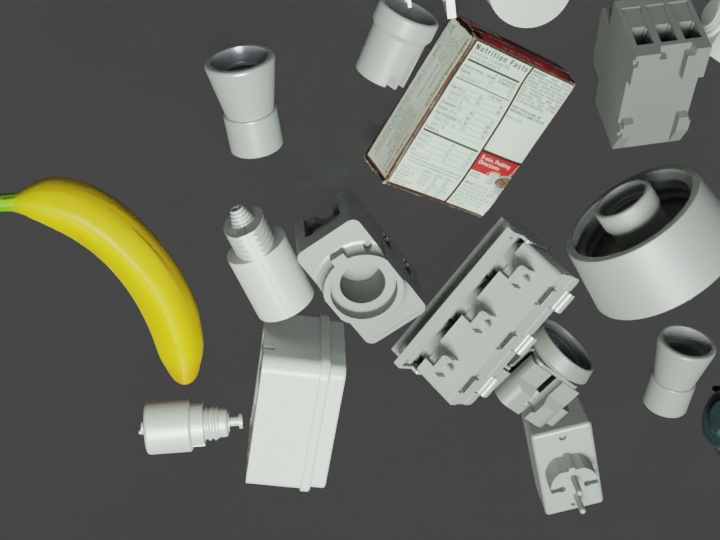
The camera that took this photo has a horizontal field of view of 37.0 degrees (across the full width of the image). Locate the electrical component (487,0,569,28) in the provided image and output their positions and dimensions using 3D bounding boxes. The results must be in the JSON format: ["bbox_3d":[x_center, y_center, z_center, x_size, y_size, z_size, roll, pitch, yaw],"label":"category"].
[{"bbox_3d":[0.121,-0.205,0.625,0.052,0.073,0.138,20,115,-17],"label":"electrical component"}]

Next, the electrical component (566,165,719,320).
[{"bbox_3d":[0.190,-0.025,0.718,0.108,0.108,0.060,-34,111,13],"label":"electrical component"}]

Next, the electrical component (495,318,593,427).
[{"bbox_3d":[0.134,0.073,0.794,0.078,0.058,0.057,34,114,-22],"label":"electrical component"}]

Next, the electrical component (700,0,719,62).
[{"bbox_3d":[0.251,-0.151,0.667,0.080,0.080,0.051,17,121,-15],"label":"electrical component"}]

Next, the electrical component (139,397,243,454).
[{"bbox_3d":[-0.126,0.114,0.799,0.078,0.040,0.040,-4,120,-4],"label":"electrical component"}]

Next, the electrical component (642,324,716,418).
[{"bbox_3d":[0.240,0.080,0.819,0.044,0.044,0.065,3,124,-8],"label":"electrical component"}]

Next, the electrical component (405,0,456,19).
[{"bbox_3d":[0.037,-0.192,0.639,0.064,0.042,0.081,-7,115,2],"label":"electrical component"}]

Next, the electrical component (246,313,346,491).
[{"bbox_3d":[-0.047,0.094,0.774,0.057,0.078,0.113,7,119,-7],"label":"electrical component"}]

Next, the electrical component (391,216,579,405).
[{"bbox_3d":[0.089,0.032,0.748,0.121,0.063,0.079,-51,154,14],"label":"electrical component"}]

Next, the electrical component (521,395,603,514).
[{"bbox_3d":[0.162,0.155,0.833,0.047,0.075,0.083,-14,120,2],"label":"electrical component"}]

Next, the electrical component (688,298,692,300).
[{"bbox_3d":[0.241,-0.012,0.766,0.062,0.048,0.048,-35,117,6],"label":"electrical component"}]

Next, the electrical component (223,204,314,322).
[{"bbox_3d":[-0.067,-0.009,0.733,0.043,0.043,0.081,-22,119,6],"label":"electrical component"}]

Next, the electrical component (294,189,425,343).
[{"bbox_3d":[0.000,0.000,0.739,0.050,0.055,0.089,-33,118,12],"label":"electrical component"}]

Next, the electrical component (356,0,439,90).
[{"bbox_3d":[0.022,-0.141,0.671,0.040,0.040,0.046,18,121,-15],"label":"electrical component"}]

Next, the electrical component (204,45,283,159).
[{"bbox_3d":[-0.070,-0.104,0.681,0.044,0.044,0.065,-9,125,-1],"label":"electrical component"}]
